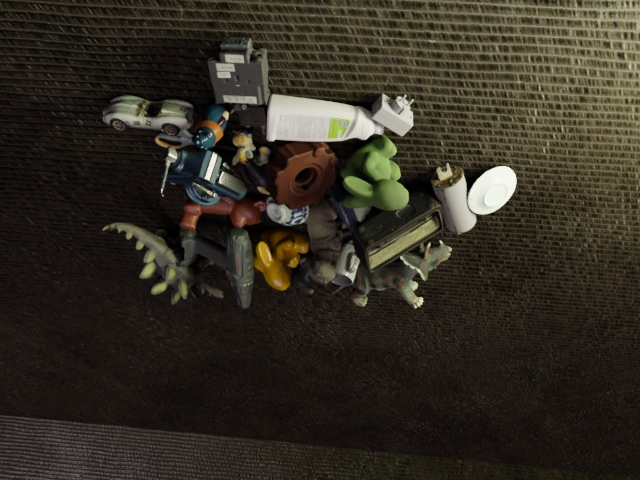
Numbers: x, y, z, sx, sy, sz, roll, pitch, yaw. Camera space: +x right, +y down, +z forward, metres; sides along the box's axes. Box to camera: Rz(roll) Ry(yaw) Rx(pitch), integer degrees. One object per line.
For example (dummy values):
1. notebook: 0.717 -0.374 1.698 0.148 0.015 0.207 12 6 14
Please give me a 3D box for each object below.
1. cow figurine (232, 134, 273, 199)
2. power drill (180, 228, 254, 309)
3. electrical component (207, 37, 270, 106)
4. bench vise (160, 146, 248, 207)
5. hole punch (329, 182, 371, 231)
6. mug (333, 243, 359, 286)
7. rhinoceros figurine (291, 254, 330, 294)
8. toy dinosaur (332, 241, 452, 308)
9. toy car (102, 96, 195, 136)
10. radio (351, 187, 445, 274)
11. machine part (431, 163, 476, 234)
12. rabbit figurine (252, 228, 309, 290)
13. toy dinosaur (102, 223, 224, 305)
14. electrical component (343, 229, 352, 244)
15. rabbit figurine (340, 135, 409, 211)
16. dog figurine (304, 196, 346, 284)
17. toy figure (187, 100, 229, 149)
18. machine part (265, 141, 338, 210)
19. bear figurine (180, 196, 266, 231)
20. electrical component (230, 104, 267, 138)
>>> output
1. cow figurine: -0.152 -0.172 1.265 0.068 0.098 0.167 -15 137 35
2. power drill: -0.275 0.065 1.455 0.208 0.086 0.231 20 119 21
3. electrical component: -0.163 -0.341 1.088 0.115 0.058 0.134 4 141 1
4. bench vise: -0.294 -0.147 1.227 0.241 0.128 0.223 6 178 43
5. hole punch: 0.069 -0.093 1.321 0.092 0.116 0.142 0 141 21
6. mug: 0.072 0.060 1.499 0.081 0.107 0.109 27 150 -19
7. rhinoceros figurine: -0.020 0.085 1.589 0.112 0.073 0.190 32 138 -13
8. toy dinosaur: 0.170 0.094 1.538 0.405 0.131 0.192 -9 123 29
9. toy car: -0.379 -0.277 1.187 0.202 0.073 0.056 6 144 1
10. radio: 0.192 -0.024 1.316 0.230 0.073 0.131 -32 149 -5
11. machine part: 0.326 -0.096 1.300 0.079 0.079 0.243 -11 137 22
12. rabbit figurine: -0.114 0.052 1.477 0.162 0.173 0.122 25 142 -27
13. toy dinosaur: -0.421 0.058 1.511 0.105 0.199 0.470 -18 137 24
14. electrical component: 0.107 -0.020 1.471 0.094 0.021 0.063 -24 132 33
15. rabbit figurine: 0.123 -0.131 1.184 0.159 0.170 0.121 -18 138 -11
16. dog figurine: 0.001 -0.004 1.375 0.121 0.191 0.172 -16 134 26
17. toy figure: -0.232 -0.241 1.144 0.057 0.154 0.064 36 132 -26
18. machine part: -0.041 -0.150 1.239 0.179 0.056 0.179 -22 140 -20
19. bear figurine: -0.244 -0.071 1.383 0.196 0.132 0.120 24 146 -12
20. electrical component: -0.155 -0.270 1.184 0.078 0.045 0.102 8 141 1
